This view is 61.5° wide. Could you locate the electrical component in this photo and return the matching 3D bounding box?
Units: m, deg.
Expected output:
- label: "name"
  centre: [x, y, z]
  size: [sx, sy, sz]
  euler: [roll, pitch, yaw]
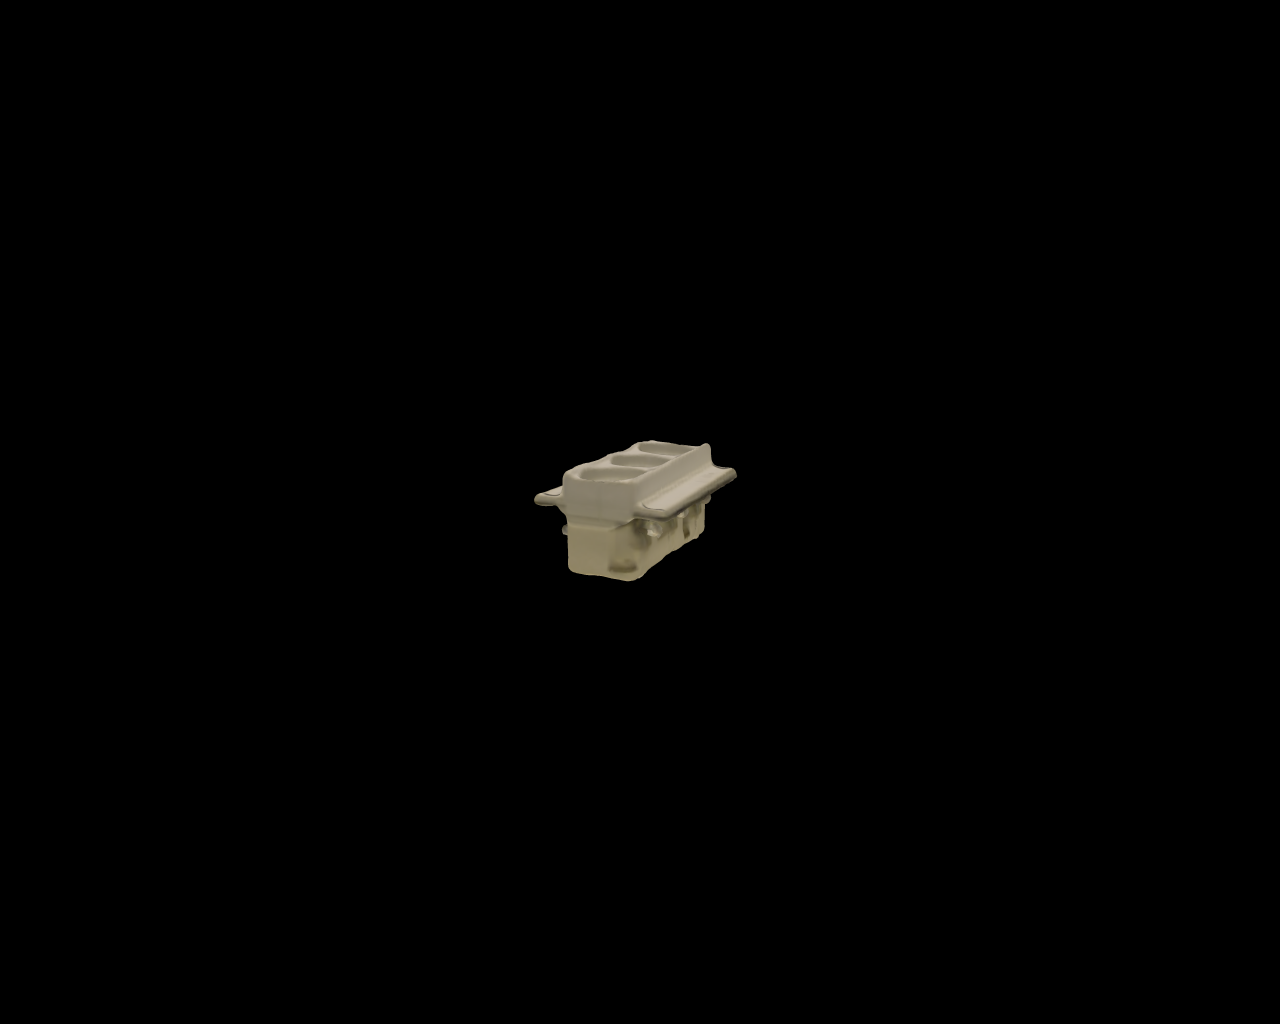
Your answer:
- label: "electrical component"
  centre: [0.001, -0.003, 0.650]
  size: [0.079, 0.063, 0.121]
  euler: [6, 15, 23]
